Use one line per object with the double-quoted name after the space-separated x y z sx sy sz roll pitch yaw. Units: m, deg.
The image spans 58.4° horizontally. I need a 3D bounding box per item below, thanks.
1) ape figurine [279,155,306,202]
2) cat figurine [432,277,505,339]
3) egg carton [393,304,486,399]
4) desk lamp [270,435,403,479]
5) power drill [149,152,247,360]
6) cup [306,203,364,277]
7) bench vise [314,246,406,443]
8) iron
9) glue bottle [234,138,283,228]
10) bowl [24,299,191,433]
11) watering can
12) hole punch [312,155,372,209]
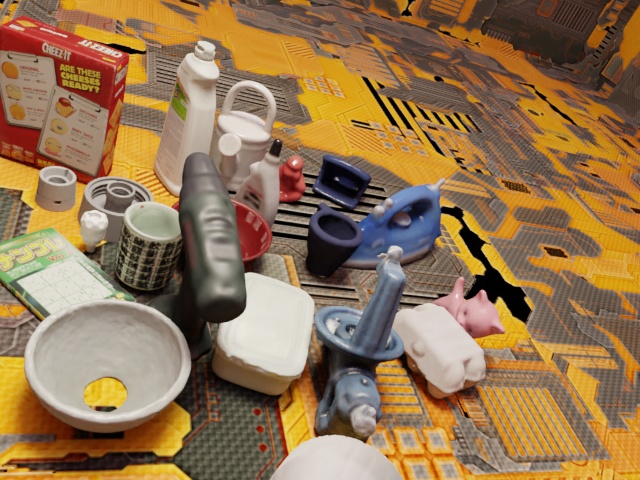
-0.059 -0.117 1.071 0.077 0.092 0.076 29 34 7 "ape figurine"
0.237 0.116 0.913 0.067 0.117 0.127 9 37 -21 "cat figurine"
0.171 0.162 0.854 0.107 0.069 0.150 -8 45 -39 "egg carton"
-0.031 0.281 0.438 0.117 0.213 0.204 32 35 12 "desk lamp"
-0.152 0.033 0.704 0.076 0.208 0.229 3 39 -29 "power drill"
0.009 0.003 0.946 0.092 0.095 0.117 2 39 -29 "cup"
0.067 0.129 0.699 0.122 0.219 0.207 5 38 -26 "bench vise"
0.137 -0.038 1.040 0.118 0.141 0.259 42 38 25 "iron"
-0.094 -0.092 0.943 0.078 0.173 0.037 34 35 14 "glue bottle"
-0.230 0.146 0.623 0.168 0.074 0.167 16 35 -11 "bowl"
-0.138 -0.188 1.027 0.101 0.194 0.172 10 36 -20 "watering can"
0.049 -0.133 1.161 0.108 0.091 0.101 27 34 4 "hole punch"
